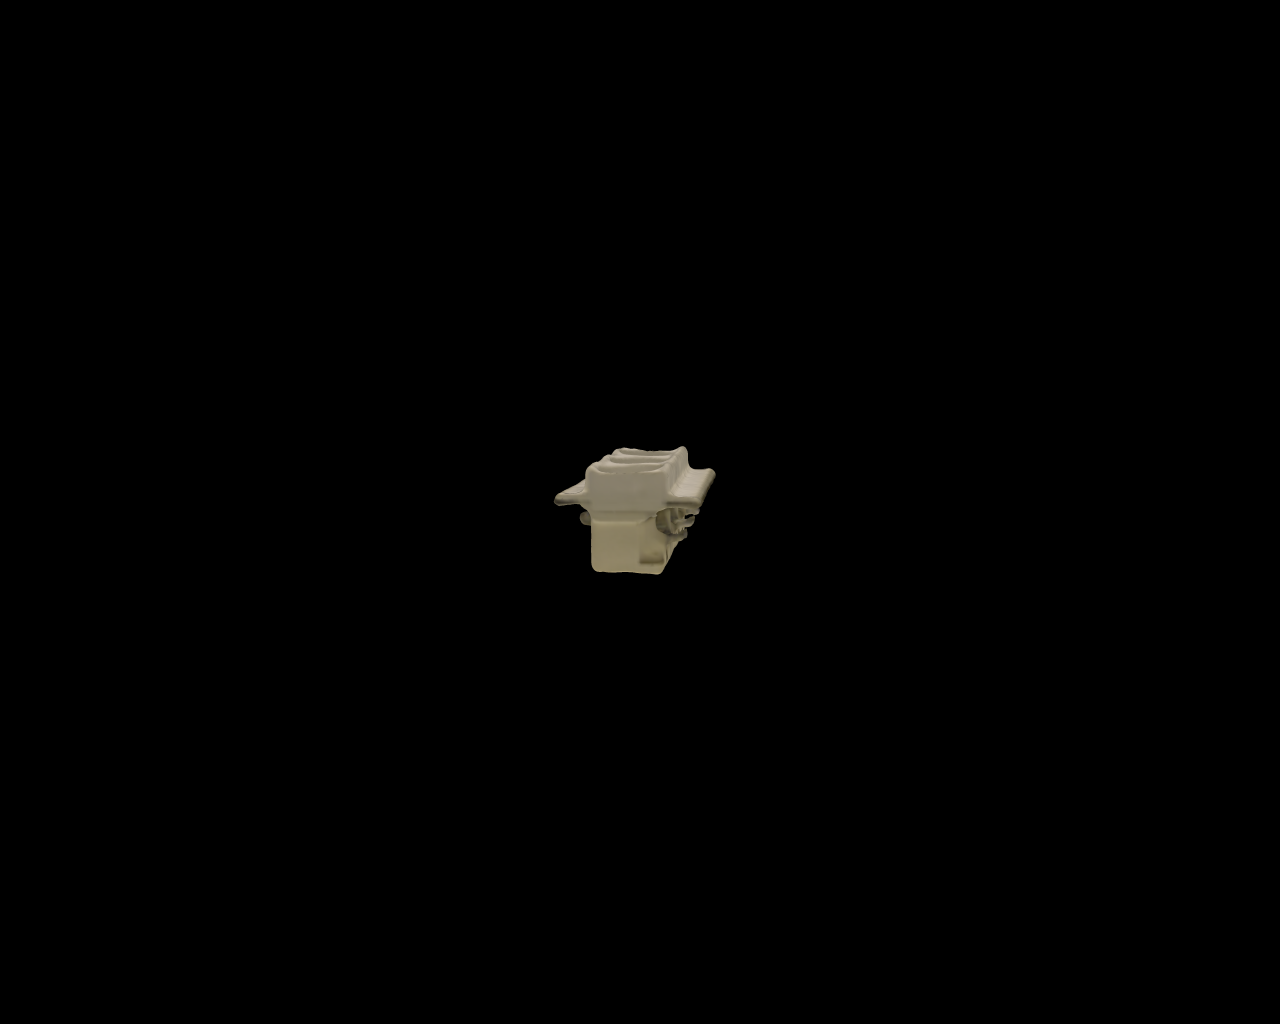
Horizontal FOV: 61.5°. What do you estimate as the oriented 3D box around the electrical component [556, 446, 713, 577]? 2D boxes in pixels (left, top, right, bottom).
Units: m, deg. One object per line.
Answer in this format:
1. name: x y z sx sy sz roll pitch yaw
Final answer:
1. electrical component: 0.001 -0.003 0.650 0.079 0.063 0.121 1 9 7
